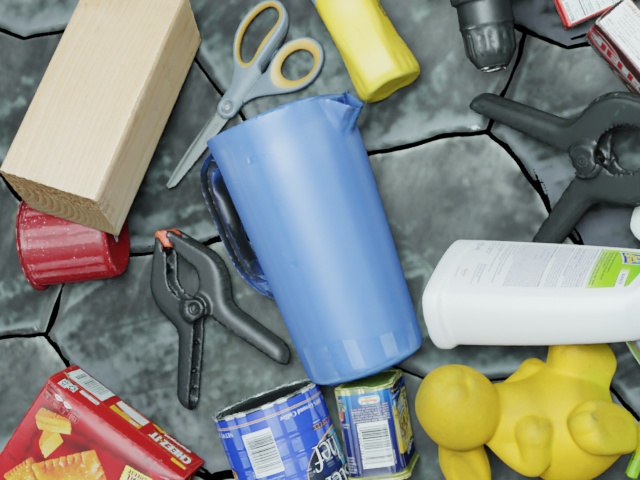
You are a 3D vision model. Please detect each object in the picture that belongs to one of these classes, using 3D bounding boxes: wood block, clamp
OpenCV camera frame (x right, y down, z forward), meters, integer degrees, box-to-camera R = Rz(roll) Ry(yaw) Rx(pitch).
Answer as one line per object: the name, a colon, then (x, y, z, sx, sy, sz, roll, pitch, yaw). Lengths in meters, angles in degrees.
wood block: (-0.189, -0.122, 0.945, 0.091, 0.090, 0.206, 16, 72, 10)
clamp: (-0.101, 0.065, 1.003, 0.120, 0.039, 0.171, -18, 90, 11)
clamp: (0.226, -0.057, 0.889, 0.210, 0.036, 0.164, -6, 98, 45)

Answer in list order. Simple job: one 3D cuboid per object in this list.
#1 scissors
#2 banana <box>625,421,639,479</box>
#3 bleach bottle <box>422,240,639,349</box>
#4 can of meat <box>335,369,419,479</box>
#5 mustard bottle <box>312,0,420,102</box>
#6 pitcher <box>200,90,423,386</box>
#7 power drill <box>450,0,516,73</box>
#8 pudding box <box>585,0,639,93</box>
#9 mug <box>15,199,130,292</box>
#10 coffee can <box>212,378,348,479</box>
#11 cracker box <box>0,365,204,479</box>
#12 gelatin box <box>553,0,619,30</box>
scissors: (-0.065, -0.123, 0.996, 0.096, 0.016, 0.202, 24, 98, 9)
banana: (0.358, 0.158, 0.919, 0.198, 0.037, 0.069, -9, 96, 11)
bleach bottle: (0.217, 0.047, 0.861, 0.251, 0.102, 0.068, 1, 127, 31)
can of meat: (0.051, 0.164, 0.948, 0.057, 0.102, 0.084, -9, 90, 12)
mustard bottle: (0.018, -0.216, 0.932, 0.058, 0.096, 0.191, -29, 88, 13)
pitcher: (-0.006, 0.001, 0.943, 0.145, 0.149, 0.243, -20, 93, -10)
power drill: (0.181, -0.233, 0.842, 0.187, 0.057, 0.184, -12, 96, -22)
pudding box: (0.272, -0.145, 0.888, 0.039, 0.090, 0.113, -42, 86, 9)
mug: (-0.229, -0.013, 1.005, 0.081, 0.093, 0.117, -6, 65, 7)
coffee can: (-0.027, 0.208, 0.965, 0.103, 0.102, 0.140, -20, 90, 12)
cracker box: (-0.239, 0.256, 1.027, 0.164, 0.072, 0.214, 35, 100, 8)
gelatin box: (0.239, -0.233, 0.920, 0.089, 0.030, 0.073, -24, 90, 11)
